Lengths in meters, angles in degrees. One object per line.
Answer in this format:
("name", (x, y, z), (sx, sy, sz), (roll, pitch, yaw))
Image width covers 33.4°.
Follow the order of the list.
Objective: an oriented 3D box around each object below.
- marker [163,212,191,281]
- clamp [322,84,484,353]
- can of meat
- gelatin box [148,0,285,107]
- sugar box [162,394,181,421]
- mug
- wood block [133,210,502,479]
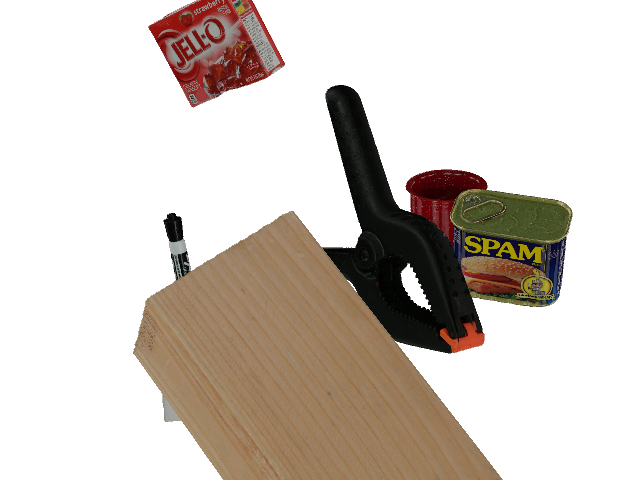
("marker", (-0.146, 0.029, 1.127), (0.020, 0.121, 0.020), (-8, 19, 3))
("clamp", (0.043, -0.002, 0.760), (0.036, 0.165, 0.210), (-11, 37, -37))
("can of meat", (0.167, 0.008, 0.946), (0.102, 0.084, 0.057), (9, 43, 17))
("gelatin box", (-0.081, -0.150, 0.824), (0.089, 0.073, 0.030), (-14, 21, 40))
("sugar box", (-0.051, 0.106, 0.941), (0.176, 0.093, 0.048), (0, 26, -8))
("mug", (0.154, -0.032, 1.247), (0.093, 0.081, 0.117), (17, 33, 36))
("wood block", (0.005, 0.102, 0.530), (0.090, 0.206, 0.090), (-33, -13, -25))
